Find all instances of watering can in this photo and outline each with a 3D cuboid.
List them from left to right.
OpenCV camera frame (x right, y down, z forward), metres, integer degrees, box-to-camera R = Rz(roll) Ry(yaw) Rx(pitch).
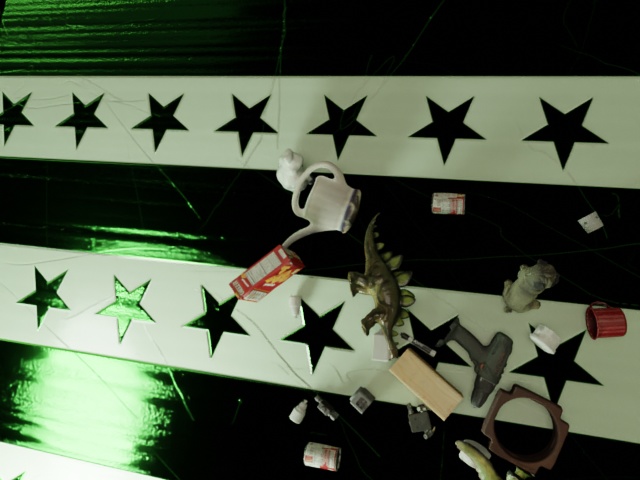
[{"bbox_3d":[0.005,-0.087,1.721,0.224,0.105,0.344,21,101,5],"label":"watering can"}]

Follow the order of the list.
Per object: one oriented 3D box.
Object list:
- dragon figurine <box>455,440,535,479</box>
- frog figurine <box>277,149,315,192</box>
[{"bbox_3d":[0.508,0.742,1.413,0.412,0.122,0.241,29,99,9],"label":"dragon figurine"},{"bbox_3d":[-0.099,-0.236,1.754,0.122,0.158,0.139,-24,75,11],"label":"frog figurine"}]
